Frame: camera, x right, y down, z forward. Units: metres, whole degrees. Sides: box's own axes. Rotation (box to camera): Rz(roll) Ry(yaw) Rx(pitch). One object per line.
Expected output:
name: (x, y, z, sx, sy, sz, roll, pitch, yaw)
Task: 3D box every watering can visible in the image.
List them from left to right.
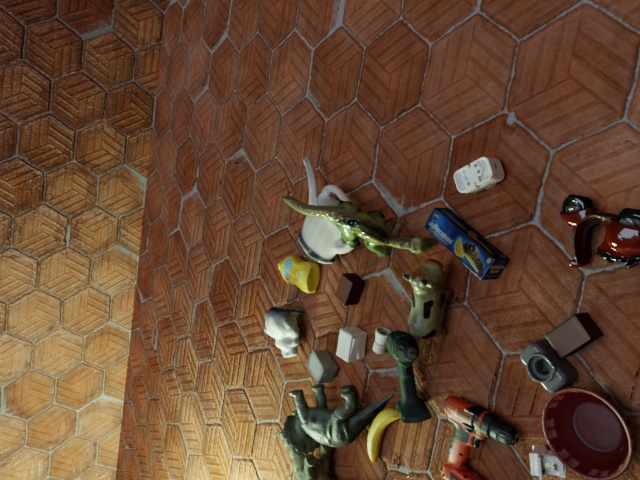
watering can: (0.005, -0.078, 1.546, 0.354, 0.104, 0.220, 55, 129, 37)

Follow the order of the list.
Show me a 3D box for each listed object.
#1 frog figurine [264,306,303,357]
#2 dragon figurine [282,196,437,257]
frog figurine: (-0.124, 0.299, 1.684, 0.137, 0.122, 0.161, 0, 77, 32)
dragon figurine: (0.089, -0.044, 1.295, 0.242, 0.410, 0.122, 100, -172, -88)
